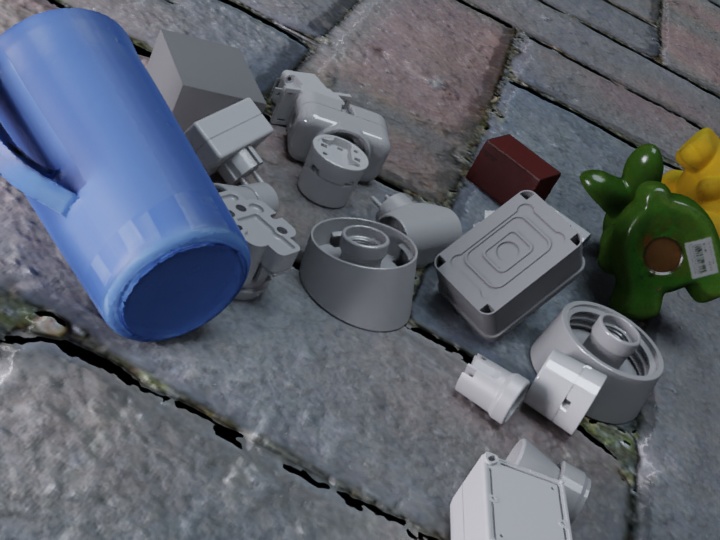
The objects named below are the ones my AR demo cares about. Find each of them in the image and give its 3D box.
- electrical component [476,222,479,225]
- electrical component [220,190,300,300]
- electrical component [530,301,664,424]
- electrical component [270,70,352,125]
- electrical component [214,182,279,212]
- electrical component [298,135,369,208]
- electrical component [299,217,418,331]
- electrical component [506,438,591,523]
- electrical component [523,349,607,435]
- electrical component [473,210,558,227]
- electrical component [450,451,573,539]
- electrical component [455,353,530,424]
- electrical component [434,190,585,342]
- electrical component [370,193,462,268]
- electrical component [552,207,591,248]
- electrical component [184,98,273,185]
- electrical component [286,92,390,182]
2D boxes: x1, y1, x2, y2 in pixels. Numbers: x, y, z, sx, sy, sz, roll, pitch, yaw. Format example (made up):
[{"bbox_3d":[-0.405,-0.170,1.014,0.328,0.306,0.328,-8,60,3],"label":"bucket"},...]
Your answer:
[{"bbox_3d":[0.149,-0.005,1.004,0.076,0.047,0.083,-9,46,-46],"label":"electrical component"},{"bbox_3d":[-0.089,-0.015,0.827,0.078,0.057,0.058,40,33,20],"label":"electrical component"},{"bbox_3d":[0.209,0.072,0.925,0.108,0.060,0.108,20,32,-13],"label":"electrical component"},{"bbox_3d":[-0.055,-0.171,1.097,0.081,0.042,0.063,2,38,-37],"label":"electrical component"},{"bbox_3d":[-0.099,-0.053,0.893,0.044,0.044,0.065,41,29,20],"label":"electrical component"},{"bbox_3d":[-0.027,-0.090,0.995,0.055,0.047,0.055,20,32,-13],"label":"electrical component"},{"bbox_3d":[0.000,0.000,0.891,0.099,0.064,0.099,10,27,-5],"label":"electrical component"},{"bbox_3d":[0.129,0.152,0.763,0.055,0.045,0.045,29,31,2],"label":"electrical component"},{"bbox_3d":[0.164,0.096,0.862,0.047,0.055,0.055,31,31,13],"label":"electrical component"},{"bbox_3d":[0.151,-0.038,1.050,0.081,0.043,0.043,3,32,5],"label":"electrical component"},{"bbox_3d":[0.094,0.176,0.684,0.062,0.061,0.096,21,32,-10],"label":"electrical component"},{"bbox_3d":[0.103,0.091,0.837,0.046,0.040,0.040,32,31,17],"label":"electrical component"},{"bbox_3d":[0.129,-0.002,0.923,0.113,0.057,0.078,-37,60,-10],"label":"electrical component"},{"bbox_3d":[0.041,-0.043,0.980,0.077,0.044,0.079,-11,48,-46],"label":"electrical component"},{"bbox_3d":[0.189,-0.042,1.093,0.081,0.043,0.043,37,32,15],"label":"electrical component"},{"bbox_3d":[-0.110,-0.098,0.941,0.075,0.047,0.083,53,38,-2],"label":"electrical component"},{"bbox_3d":[-0.021,-0.127,1.046,0.095,0.053,0.059,17,33,-17],"label":"electrical component"}]
